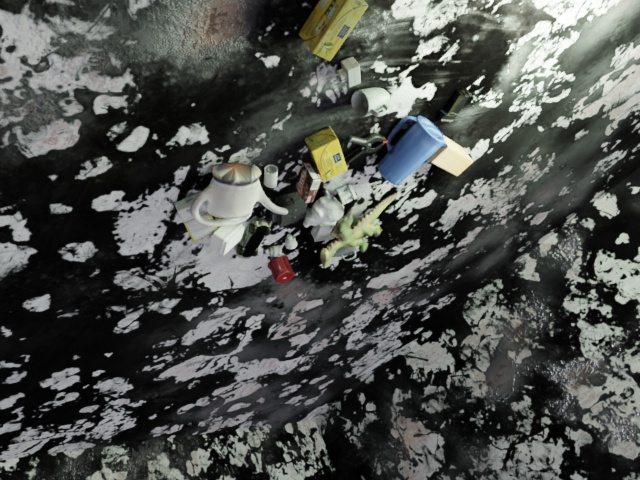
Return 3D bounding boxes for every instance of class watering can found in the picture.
[{"bbox_3d":[-0.237,-0.142,1.630,0.349,0.106,0.219,-9,134,-33],"label":"watering can"}]

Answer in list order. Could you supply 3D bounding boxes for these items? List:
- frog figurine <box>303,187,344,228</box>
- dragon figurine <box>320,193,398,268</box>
[{"bbox_3d":[0.006,-0.095,1.891,0.159,0.124,0.137,-47,164,6],"label":"frog figurine"},{"bbox_3d":[0.141,-0.057,2.013,0.409,0.123,0.241,-52,157,4],"label":"dragon figurine"}]
